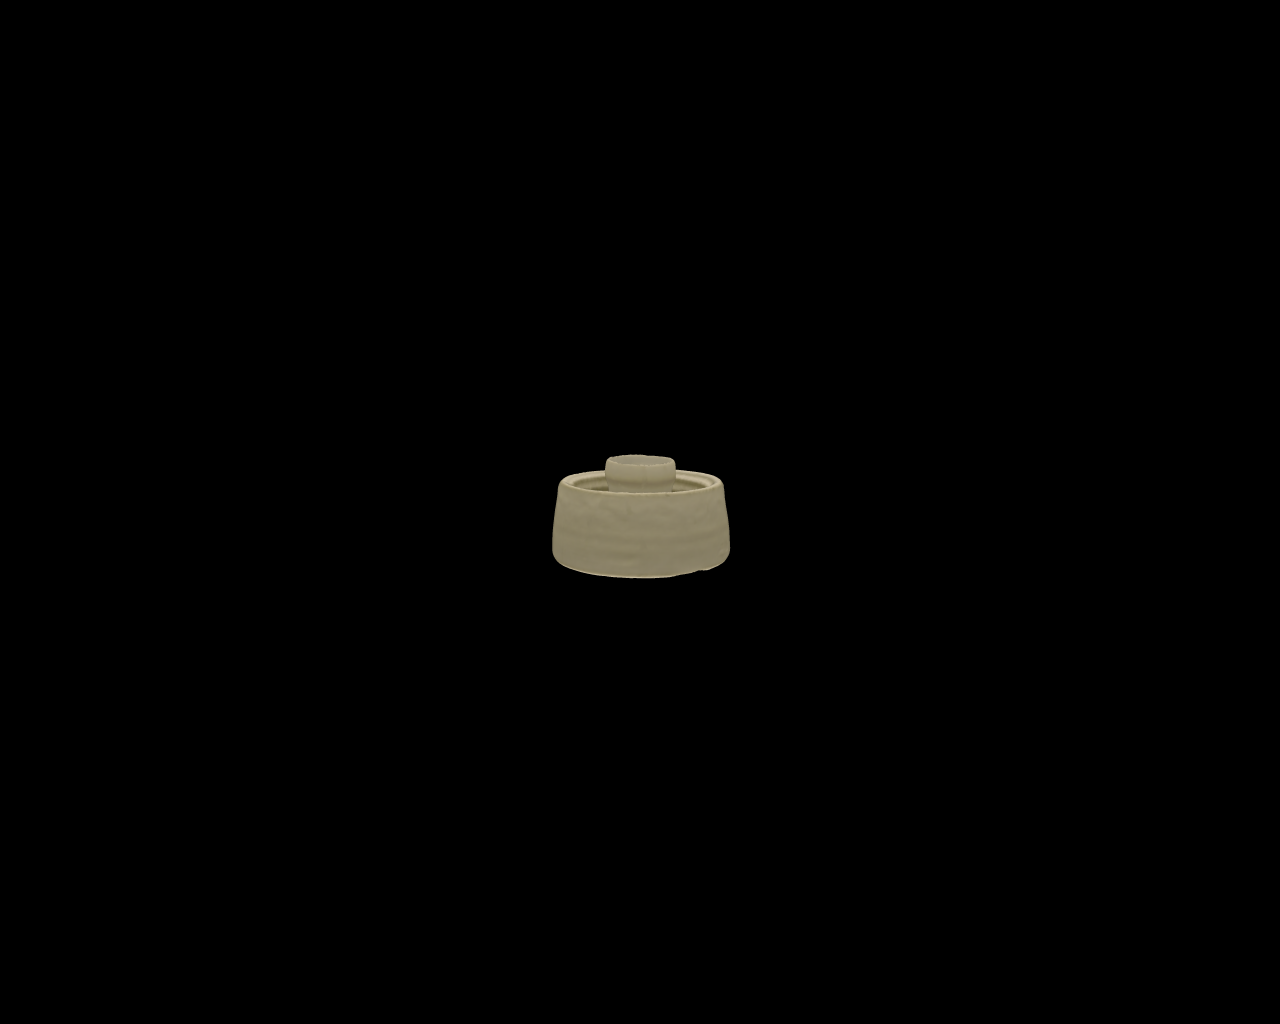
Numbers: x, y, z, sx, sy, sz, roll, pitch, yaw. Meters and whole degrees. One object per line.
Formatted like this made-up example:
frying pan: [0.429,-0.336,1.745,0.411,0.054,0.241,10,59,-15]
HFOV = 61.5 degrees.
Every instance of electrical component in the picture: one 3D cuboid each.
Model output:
electrical component: [0.001,-0.003,0.650,0.108,0.060,0.108,0,11,0]
